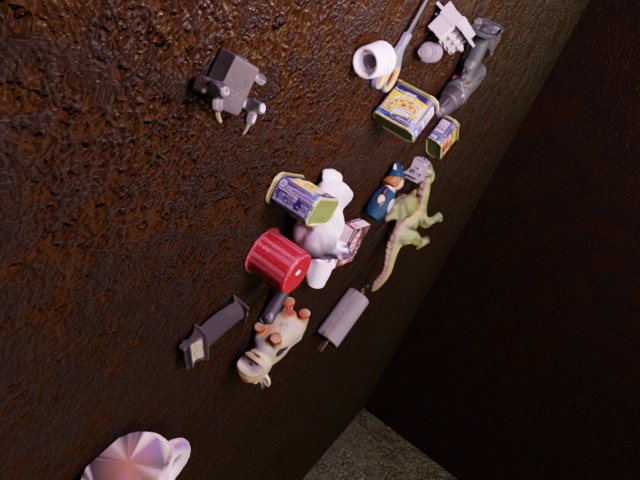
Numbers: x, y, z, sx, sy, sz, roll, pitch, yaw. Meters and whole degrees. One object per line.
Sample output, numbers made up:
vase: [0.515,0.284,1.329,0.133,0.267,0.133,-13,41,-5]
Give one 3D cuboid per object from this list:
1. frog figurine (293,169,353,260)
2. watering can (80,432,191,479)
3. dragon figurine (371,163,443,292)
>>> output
frog figurine: [0.003,-0.048,0.947,0.138,0.122,0.158,-38,120,-74]
watering can: [-0.339,0.442,0.816,0.354,0.105,0.219,-41,153,-41]
dragon figurine: [0.238,-0.049,1.529,0.414,0.123,0.238,-56,143,-11]
